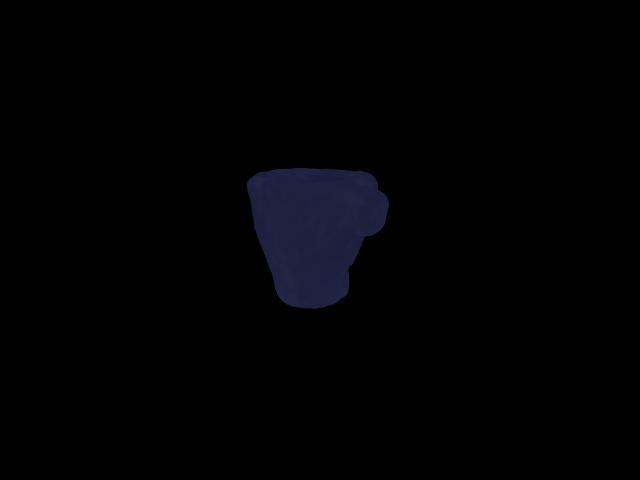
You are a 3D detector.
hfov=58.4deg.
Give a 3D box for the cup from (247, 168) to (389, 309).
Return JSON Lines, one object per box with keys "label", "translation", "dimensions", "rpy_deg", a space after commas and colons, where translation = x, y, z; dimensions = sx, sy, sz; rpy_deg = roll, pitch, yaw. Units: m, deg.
{"label": "cup", "translation": [0.004, 0.001, 0.400], "dimensions": [0.092, 0.095, 0.117], "rpy_deg": [-11, 17, -38]}
